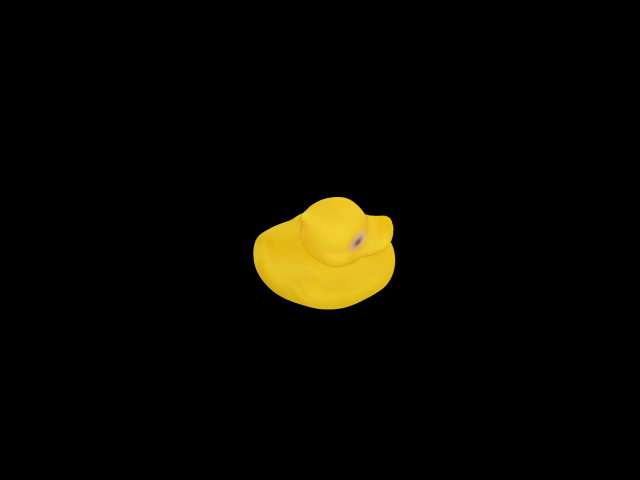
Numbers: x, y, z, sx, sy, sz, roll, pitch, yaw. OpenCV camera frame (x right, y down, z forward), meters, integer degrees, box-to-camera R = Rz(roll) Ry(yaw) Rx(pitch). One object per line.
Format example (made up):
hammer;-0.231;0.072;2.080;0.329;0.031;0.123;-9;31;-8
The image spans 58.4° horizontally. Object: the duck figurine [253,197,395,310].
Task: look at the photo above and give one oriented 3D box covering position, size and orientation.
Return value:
duck figurine;0.004;0.001;0.400;0.104;0.086;0.077;0;65;0
